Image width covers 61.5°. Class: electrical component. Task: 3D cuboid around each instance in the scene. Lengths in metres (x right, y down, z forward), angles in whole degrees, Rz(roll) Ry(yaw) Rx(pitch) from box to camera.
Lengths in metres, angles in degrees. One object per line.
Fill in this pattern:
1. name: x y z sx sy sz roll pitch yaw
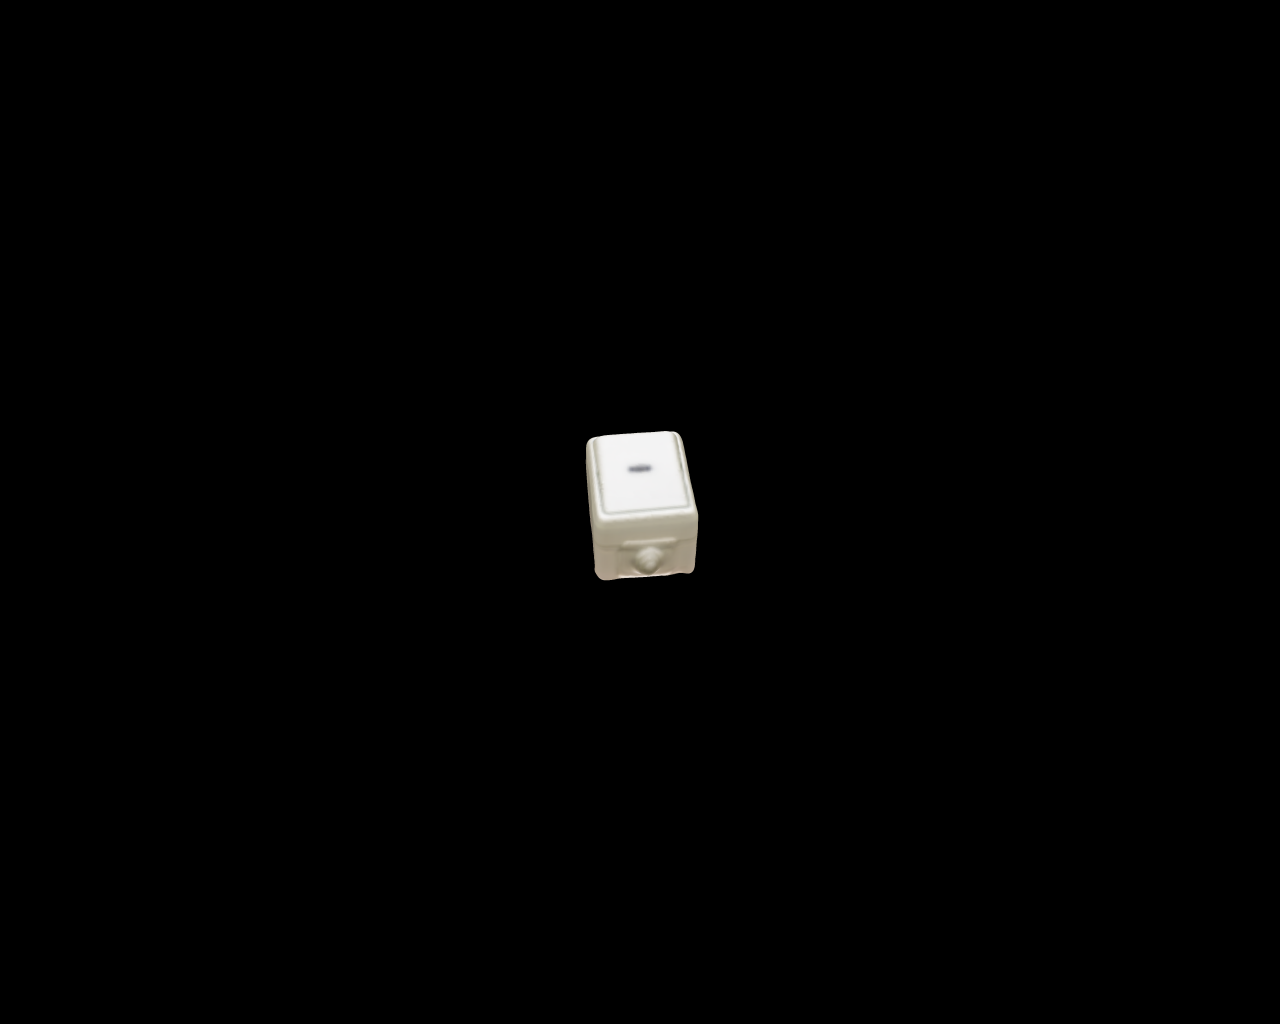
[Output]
1. electrical component: 0.001 -0.003 0.650 0.062 0.061 0.096 -4 44 -4
